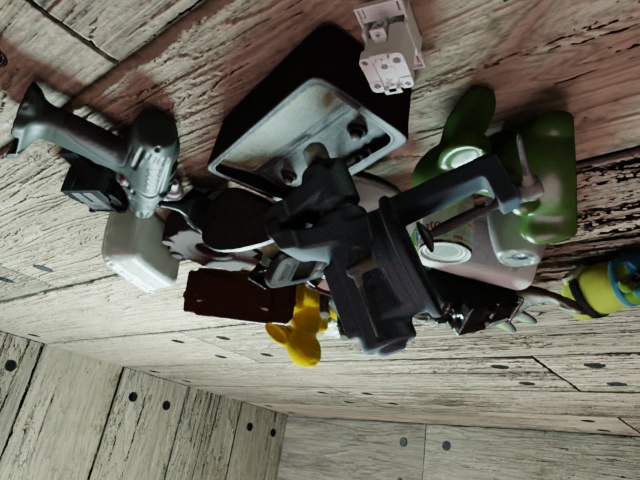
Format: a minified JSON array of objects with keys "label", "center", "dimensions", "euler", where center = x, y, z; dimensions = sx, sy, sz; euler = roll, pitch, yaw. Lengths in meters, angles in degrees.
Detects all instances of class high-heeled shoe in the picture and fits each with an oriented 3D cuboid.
[{"label":"high-heeled shoe","center":[-0.111,-0.031,0.754],"dimensions":[0.249,0.086,0.145],"euler":[15,-174,29]}]

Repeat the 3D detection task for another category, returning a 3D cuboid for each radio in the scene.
[{"label":"radio","center":[-0.015,-0.119,0.592],"dimensions":[0.131,0.073,0.230],"euler":[25,152,-29]}]

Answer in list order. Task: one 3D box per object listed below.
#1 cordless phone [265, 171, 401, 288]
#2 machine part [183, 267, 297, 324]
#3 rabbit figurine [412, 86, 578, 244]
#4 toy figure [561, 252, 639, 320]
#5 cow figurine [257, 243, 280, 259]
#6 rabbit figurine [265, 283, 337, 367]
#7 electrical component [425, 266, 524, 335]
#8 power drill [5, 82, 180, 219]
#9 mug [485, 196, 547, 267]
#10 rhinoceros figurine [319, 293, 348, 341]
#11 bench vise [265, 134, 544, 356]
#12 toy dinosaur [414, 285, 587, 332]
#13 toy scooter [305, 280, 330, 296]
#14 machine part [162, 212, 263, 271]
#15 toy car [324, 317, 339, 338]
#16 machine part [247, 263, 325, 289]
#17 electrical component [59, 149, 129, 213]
[{"label":"cordless phone","center":[0.011,-0.012,0.656],"dimensions":[0.184,0.089,0.146],"euler":[-14,138,-52]},{"label":"machine part","center":[-0.150,0.105,1.044],"dimensions":[0.202,0.087,0.201],"euler":[8,177,3]},{"label":"rabbit figurine","center":[0.177,-0.071,0.569],"dimensions":[0.170,0.121,0.158],"euler":[-4,145,23]},{"label":"toy figure","center":[0.448,0.068,0.806],"dimensions":[0.082,0.089,0.180],"euler":[27,153,-24]},{"label":"cow figurine","center":[-0.002,-0.003,0.831],"dimensions":[0.195,0.085,0.127],"euler":[-7,145,27]},{"label":"rabbit figurine","center":[-0.037,0.184,1.142],"dimensions":[0.162,0.173,0.121],"euler":[-10,153,29]},{"label":"electrical component","center":[0.206,0.076,0.779],"dimensions":[0.134,0.115,0.058],"euler":[-6,128,-30]},{"label":"power drill","center":[-0.295,-0.108,0.712],"dimensions":[0.207,0.086,0.232],"euler":[25,148,-21]},{"label":"mug","center":[0.249,-0.018,0.674],"dimensions":[0.081,0.107,0.109],"euler":[-2,151,28]},{"label":"rhinoceros figurine","center":[0.067,0.146,1.100],"dimensions":[0.073,0.112,0.190],"euler":[-30,126,20]},{"label":"bench vise","center":[0.079,-0.020,0.504],"dimensions":[0.241,0.224,0.128],"euler":[-25,148,12]},{"label":"toy dinosaur","center":[0.249,0.117,0.975],"dimensions":[0.198,0.105,0.472],"euler":[24,163,-37]},{"label":"toy scooter","center":[0.027,0.063,0.961],"dimensions":[0.135,0.075,0.184],"euler":[22,163,-13]},{"label":"machine part","center":[-0.184,0.001,0.940],"dimensions":[0.179,0.056,0.179],"euler":[7,156,3]},{"label":"toy car","center":[0.058,0.196,1.269],"dimensions":[0.073,0.056,0.202],"euler":[23,152,-27]},{"label":"machine part","center":[-0.045,0.046,0.818],"dimensions":[0.139,0.039,0.084],"euler":[-12,145,38]},{"label":"electrical component","center":[-0.351,-0.088,0.821],"dimensions":[0.075,0.048,0.119],"euler":[2,156,15]}]
